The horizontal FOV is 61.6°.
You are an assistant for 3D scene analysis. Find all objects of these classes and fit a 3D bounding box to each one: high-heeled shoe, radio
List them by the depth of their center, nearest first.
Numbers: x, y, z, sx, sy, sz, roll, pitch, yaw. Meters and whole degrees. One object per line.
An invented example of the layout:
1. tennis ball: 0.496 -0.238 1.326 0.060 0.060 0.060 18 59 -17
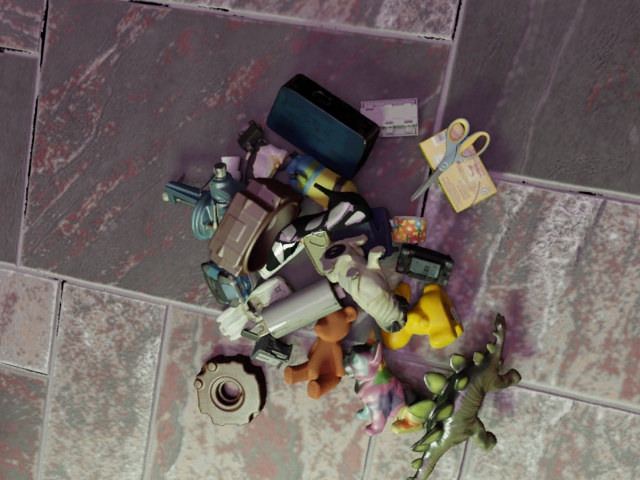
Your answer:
1. high-heeled shoe: -0.002 -0.003 1.115 0.145 0.086 0.248 36 109 9
2. radio: 0.006 -0.243 1.151 0.230 0.073 0.131 34 141 4

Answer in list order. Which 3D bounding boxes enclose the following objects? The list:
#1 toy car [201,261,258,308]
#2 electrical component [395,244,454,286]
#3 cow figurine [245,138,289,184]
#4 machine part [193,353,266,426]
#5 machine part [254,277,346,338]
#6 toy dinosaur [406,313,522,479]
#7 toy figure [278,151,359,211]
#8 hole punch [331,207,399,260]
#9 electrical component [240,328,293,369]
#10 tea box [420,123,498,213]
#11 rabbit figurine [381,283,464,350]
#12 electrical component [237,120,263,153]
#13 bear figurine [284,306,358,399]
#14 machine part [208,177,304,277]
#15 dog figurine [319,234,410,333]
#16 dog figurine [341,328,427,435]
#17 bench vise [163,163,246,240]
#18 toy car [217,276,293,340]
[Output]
1. toy car: -0.198 0.086 1.229 0.103 0.162 0.109 -32 110 -27
2. electrical component: 0.222 0.051 1.142 0.115 0.134 0.058 14 99 6
3. cow figurine: -0.140 -0.141 1.220 0.098 0.068 0.167 28 98 9
4. machine part: -0.215 0.361 1.289 0.179 0.056 0.179 1 97 9
5. machine part: -0.038 0.147 1.179 0.243 0.079 0.079 -27 90 12
6. toy dinosaur: 0.281 0.368 1.132 0.198 0.105 0.471 22 91 -29
7. toy figure: -0.001 -0.123 1.157 0.180 0.089 0.082 39 67 1
8. hole punch: 0.089 -0.008 1.163 0.142 0.092 0.115 -8 93 37
9. electrical component: -0.129 0.246 1.229 0.119 0.048 0.075 25 144 -14
10. tea box: 0.293 -0.153 1.143 0.098 0.068 0.169 -27 91 11
11. rabbit figurine: 0.202 0.175 1.171 0.173 0.122 0.162 -32 87 27
12. electrical component: -0.156 -0.233 1.210 0.063 0.094 0.021 -45 128 11
13. bear figurine: 0.008 0.235 1.202 0.120 0.132 0.195 21 109 42
14. machine part: -0.129 -0.027 1.133 0.087 0.201 0.201 34 104 12
15. dog figurine: 0.091 0.099 1.118 0.121 0.172 0.190 -34 122 -11
16. dog figurine: 0.143 0.305 1.171 0.192 0.108 0.219 -3 103 -5
17. bench vise: -0.260 -0.086 1.199 0.241 0.223 0.129 20 55 22
18. toy car: -0.154 0.160 1.258 0.202 0.056 0.073 -36 89 11
